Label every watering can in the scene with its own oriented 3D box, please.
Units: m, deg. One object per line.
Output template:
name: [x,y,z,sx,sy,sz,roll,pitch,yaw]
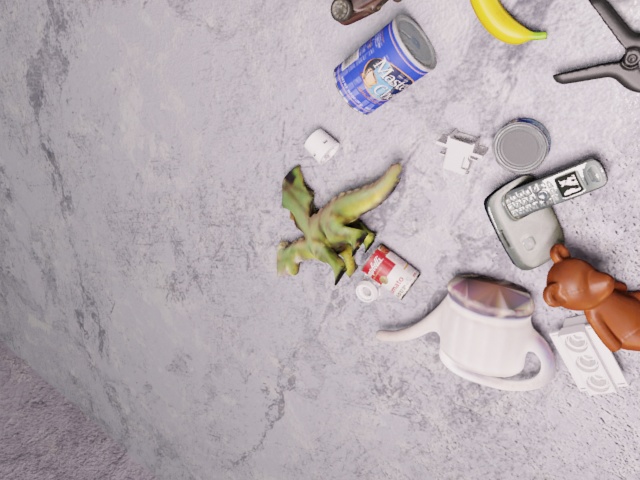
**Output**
watering can: [0.267,0.167,0.978,0.349,0.220,0.105,14,29,27]

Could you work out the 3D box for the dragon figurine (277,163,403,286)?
dragon figurine: [0.003,-0.053,1.053,0.245,0.401,0.124,40,38,20]
